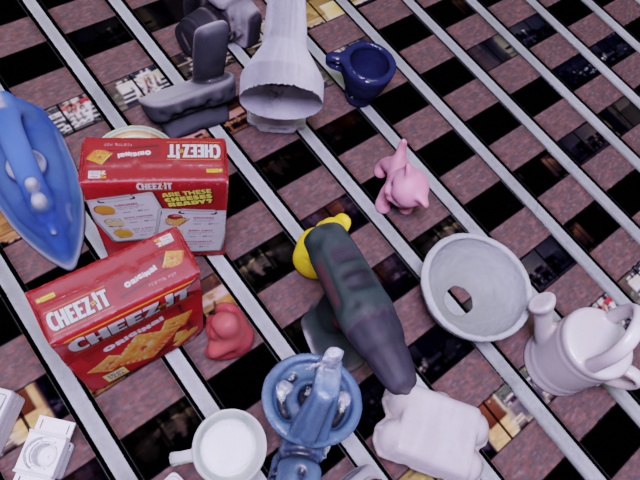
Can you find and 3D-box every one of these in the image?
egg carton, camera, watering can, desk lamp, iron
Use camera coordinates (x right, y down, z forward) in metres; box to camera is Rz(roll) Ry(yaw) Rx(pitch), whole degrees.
[{"bbox_3d":[0.145,0.252,0.747,0.150,0.069,0.107,20,62,-1],"label":"egg carton"},{"bbox_3d":[-0.189,-0.386,0.974,0.143,0.101,0.137,41,64,10],"label":"camera"},{"bbox_3d":[0.359,0.140,0.773,0.173,0.194,0.101,17,62,-2],"label":"watering can"},{"bbox_3d":[-0.061,-0.253,0.870,0.118,0.213,0.203,3,64,-9],"label":"desk lamp"},{"bbox_3d":[-0.390,-0.093,0.769,0.119,0.141,0.258,-24,71,-21],"label":"iron"}]

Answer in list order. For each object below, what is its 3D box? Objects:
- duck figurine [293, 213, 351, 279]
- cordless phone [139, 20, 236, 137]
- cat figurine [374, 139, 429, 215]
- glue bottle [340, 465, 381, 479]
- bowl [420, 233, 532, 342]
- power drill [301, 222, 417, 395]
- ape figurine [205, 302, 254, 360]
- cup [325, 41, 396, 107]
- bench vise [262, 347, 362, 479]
[{"bbox_3d":[0.008,0.003,0.832,0.077,0.086,0.105,40,64,10],"label":"duck figurine"},{"bbox_3d":[-0.198,-0.250,0.858,0.148,0.185,0.094,-30,73,-22],"label":"cordless phone"},{"bbox_3d":[0.130,-0.095,0.885,0.067,0.117,0.128,3,64,-9],"label":"cat figurine"},{"bbox_3d":[0.045,0.286,0.652,0.078,0.173,0.037,-29,72,-22],"label":"glue bottle"},{"bbox_3d":[0.219,0.078,0.843,0.167,0.074,0.167,4,64,-9],"label":"bowl"},{"bbox_3d":[0.037,0.102,0.720,0.076,0.208,0.229,-17,69,-18],"label":"power drill"},{"bbox_3d":[-0.122,0.117,0.747,0.076,0.092,0.078,29,63,4],"label":"ape figurine"},{"bbox_3d":[0.061,-0.274,0.972,0.118,0.095,0.091,9,63,-6],"label":"cup"},{"bbox_3d":[0.000,0.215,0.652,0.121,0.219,0.207,-4,65,-13],"label":"bench vise"}]
